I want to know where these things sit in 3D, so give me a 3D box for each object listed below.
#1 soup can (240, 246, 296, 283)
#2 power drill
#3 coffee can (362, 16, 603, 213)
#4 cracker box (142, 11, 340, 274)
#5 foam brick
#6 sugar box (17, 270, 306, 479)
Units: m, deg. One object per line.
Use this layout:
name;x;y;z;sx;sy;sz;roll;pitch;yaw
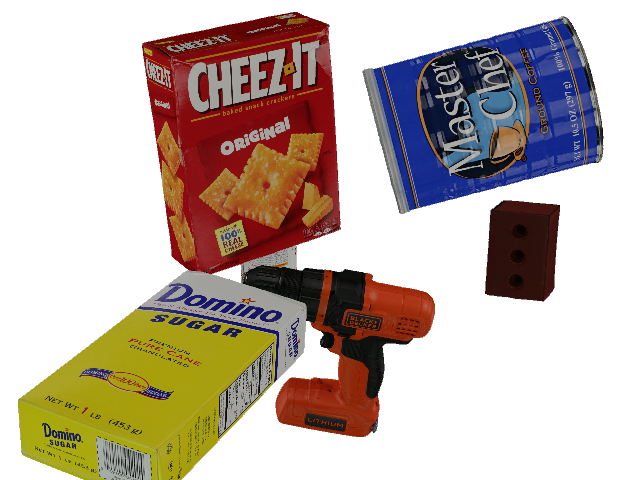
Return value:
soup can;-0.062;0.033;1.274;0.068;0.102;0.068;0;25;0
power drill;0.005;0.107;1.047;0.184;0.188;0.057;11;41;-1
coffee can;0.109;-0.085;0.730;0.140;0.103;0.103;-15;-1;5
cracker box;-0.067;-0.091;1.001;0.164;0.214;0.072;-18;29;-27
foam brick;0.175;0.008;0.924;0.053;0.078;0.051;6;15;21
sugar box;-0.087;0.079;0.638;0.093;0.048;0.176;15;32;20
